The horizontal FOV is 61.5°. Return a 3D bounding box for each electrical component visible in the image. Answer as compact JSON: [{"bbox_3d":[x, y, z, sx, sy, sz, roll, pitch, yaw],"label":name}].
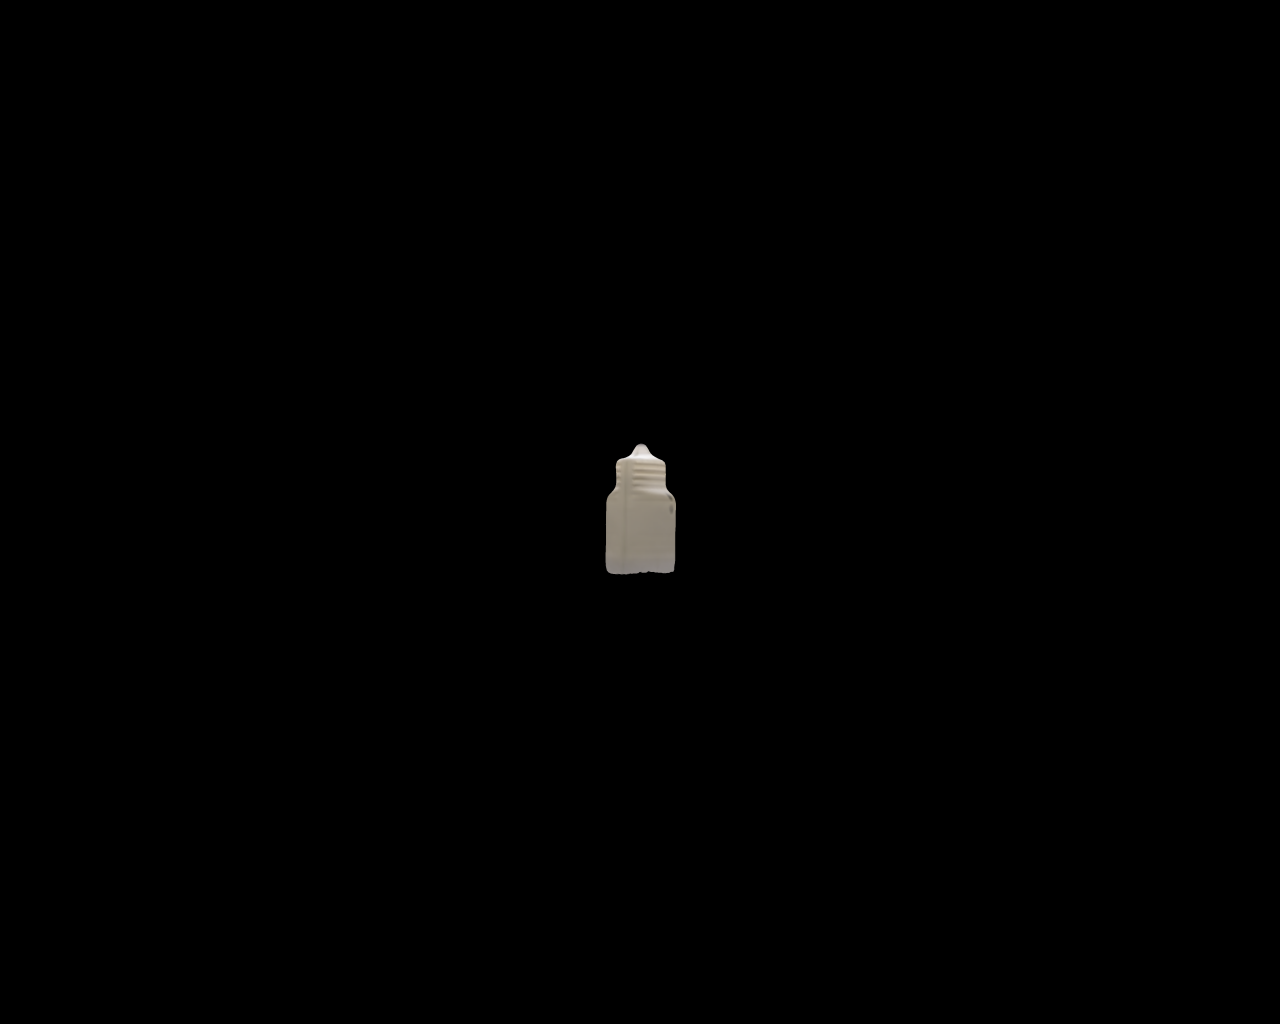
[{"bbox_3d":[0.001,-0.003,0.650,0.043,0.081,0.043,0,0,0],"label":"electrical component"}]
